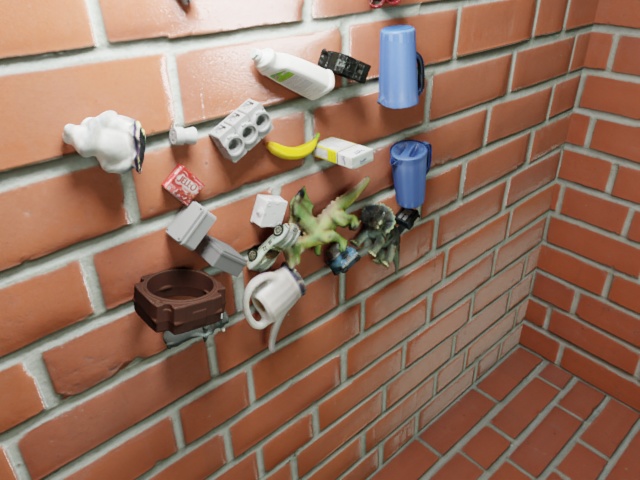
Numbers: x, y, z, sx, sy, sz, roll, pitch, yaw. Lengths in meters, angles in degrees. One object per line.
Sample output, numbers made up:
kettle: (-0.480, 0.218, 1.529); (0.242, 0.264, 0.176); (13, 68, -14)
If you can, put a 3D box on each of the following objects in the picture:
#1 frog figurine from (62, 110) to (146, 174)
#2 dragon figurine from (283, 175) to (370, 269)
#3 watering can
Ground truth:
frog figurine: (-0.468, -0.212, 1.125); (0.159, 0.125, 0.134); (3, 124, -8)
dragon figurine: (0.005, -0.084, 1.673); (0.239, 0.123, 0.414); (36, 76, -41)
watering can: (-0.140, 0.212, 1.677); (0.227, 0.105, 0.339); (-41, 140, -23)
